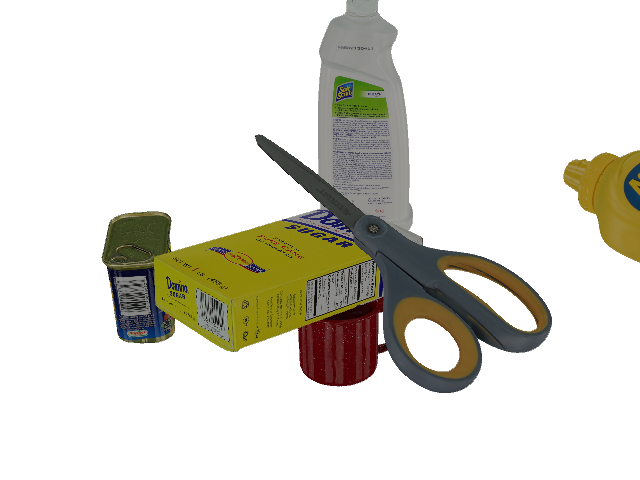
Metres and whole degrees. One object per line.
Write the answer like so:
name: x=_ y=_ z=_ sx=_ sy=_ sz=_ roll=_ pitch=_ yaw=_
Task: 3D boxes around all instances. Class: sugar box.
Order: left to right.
sugar box: x=-0.020 y=0.021 z=0.762 sx=0.175 sy=0.048 sz=0.093 roll=-20 pitch=32 yaw=-37

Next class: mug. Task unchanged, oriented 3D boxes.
mug: x=0.030 y=0.094 z=1.099 sx=0.117 sy=0.081 sz=0.093 roll=-7 pitch=26 yaw=-12

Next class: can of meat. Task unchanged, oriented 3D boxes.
can of meat: x=-0.161 y=0.034 z=0.970 sx=0.057 sy=0.084 sz=0.102 roll=-4 pitch=28 yaw=-3

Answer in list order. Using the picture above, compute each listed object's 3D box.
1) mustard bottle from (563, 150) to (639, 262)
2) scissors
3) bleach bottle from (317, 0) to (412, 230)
mustard bottle: x=0.232 y=-0.013 z=0.660 sx=0.096 sy=0.058 sz=0.192 roll=-29 pitch=38 yaw=-31
scissors: x=0.024 y=0.012 z=0.570 sx=0.202 sy=0.016 sz=0.096 roll=28 pitch=52 yaw=16
bleach bottle: x=0.048 y=-0.129 z=1.086 sx=0.102 sy=0.251 sz=0.068 roll=0 pitch=30 yaw=-1
